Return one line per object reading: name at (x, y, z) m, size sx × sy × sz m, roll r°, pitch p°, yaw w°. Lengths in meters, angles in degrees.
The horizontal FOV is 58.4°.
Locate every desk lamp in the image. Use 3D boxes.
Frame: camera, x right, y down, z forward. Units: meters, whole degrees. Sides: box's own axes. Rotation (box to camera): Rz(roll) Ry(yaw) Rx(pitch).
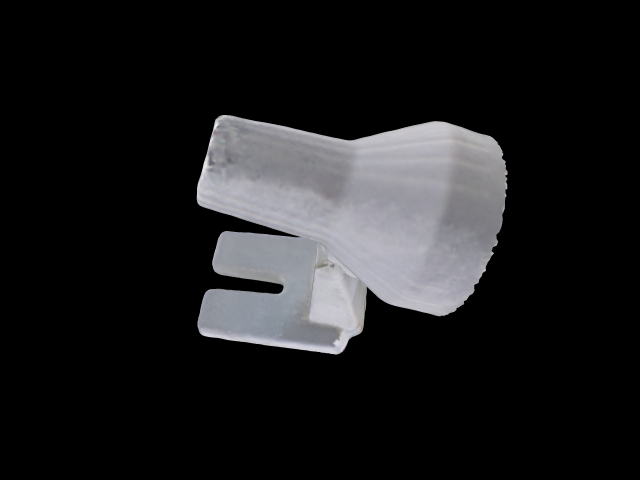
desk lamp at (0.004, 0.001, 0.400) m, size 0.203 × 0.214 × 0.118 m, roll 5°, pitch 59°, yaw 3°
